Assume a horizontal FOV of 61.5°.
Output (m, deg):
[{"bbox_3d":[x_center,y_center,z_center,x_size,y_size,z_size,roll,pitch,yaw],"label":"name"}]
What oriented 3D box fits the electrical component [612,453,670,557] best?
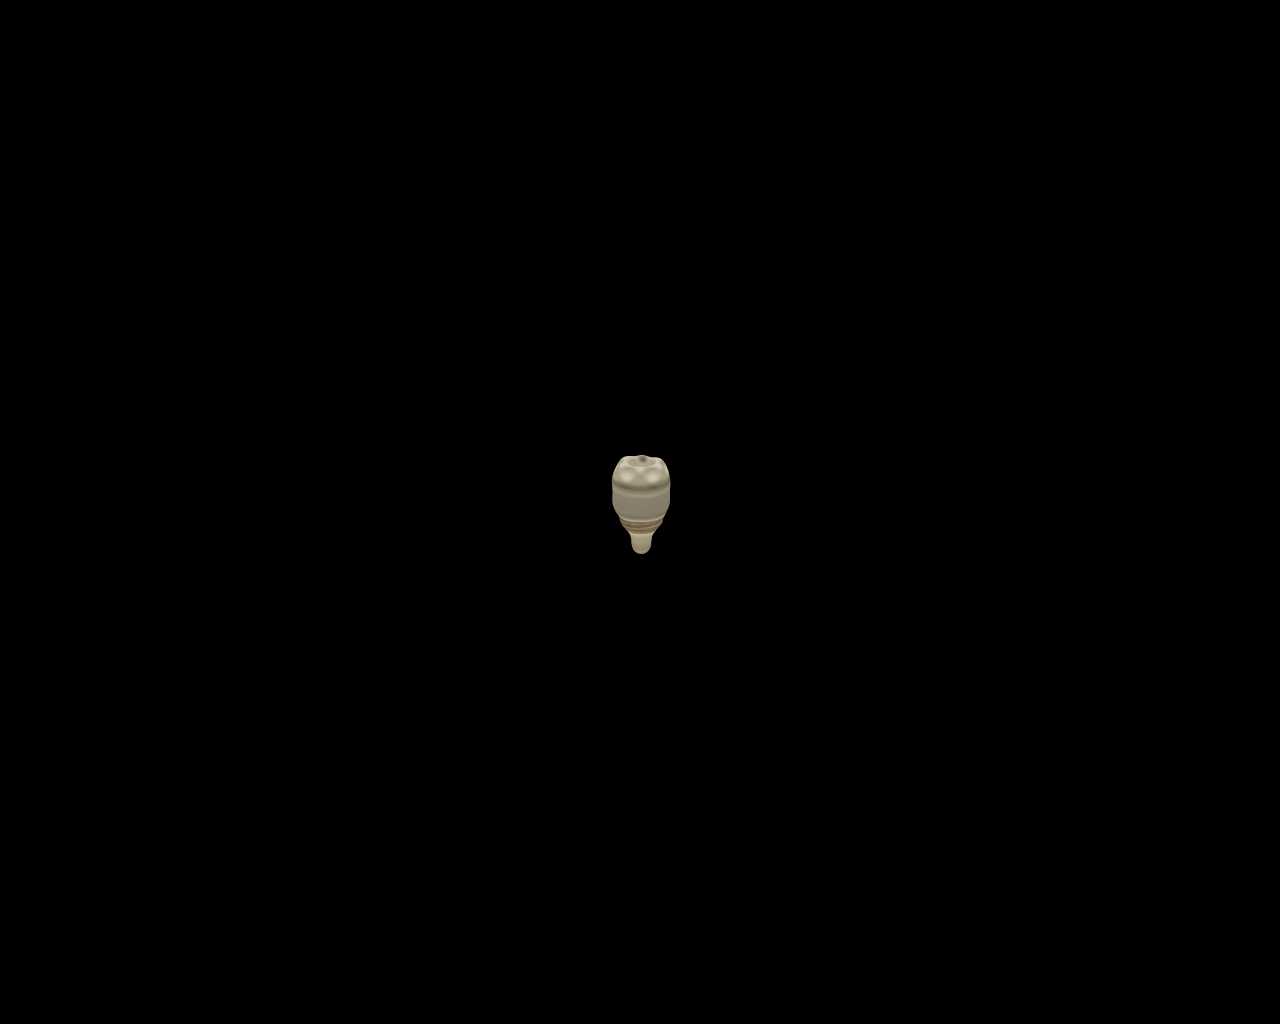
[{"bbox_3d":[0.001,-0.003,0.650,0.035,0.061,0.035,0,23,0],"label":"electrical component"}]
